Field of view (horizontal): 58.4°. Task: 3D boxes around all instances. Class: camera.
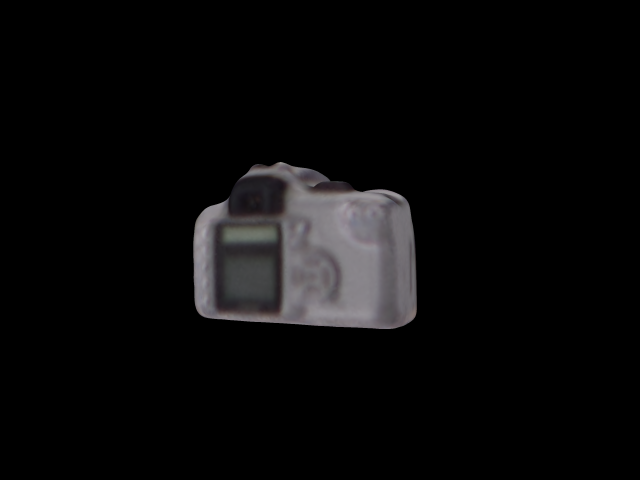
[{"bbox_3d":[0.004,0.001,0.400,0.142,0.101,0.137,0,0,24],"label":"camera"}]
